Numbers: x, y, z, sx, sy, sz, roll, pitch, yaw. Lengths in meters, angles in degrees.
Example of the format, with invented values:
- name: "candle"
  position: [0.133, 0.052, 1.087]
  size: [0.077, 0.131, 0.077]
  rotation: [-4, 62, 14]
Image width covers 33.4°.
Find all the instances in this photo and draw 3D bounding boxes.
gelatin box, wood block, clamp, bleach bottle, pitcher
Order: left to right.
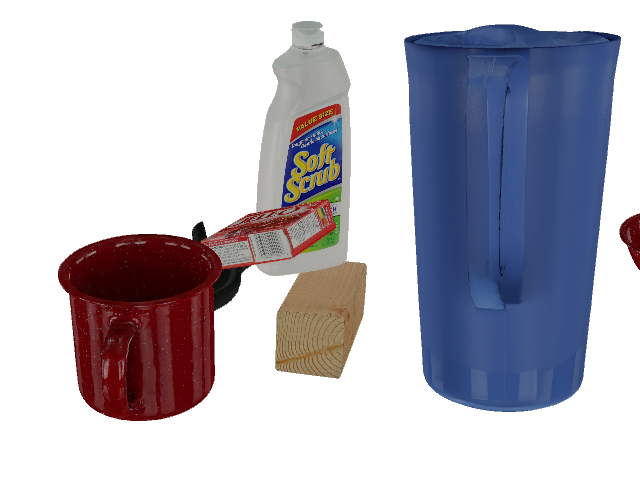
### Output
- name: "clamp"
  position: [-0.113, 0.032, 1.250]
  size: [0.120, 0.039, 0.171]
  rotation: [-6, 38, 18]
- name: "gelatin box"
  position: [-0.043, -0.005, 0.884]
  size: [0.089, 0.030, 0.073]
  rotation: [-9, 15, 34]
- name: "bleach bottle"
  position: [-0.020, -0.092, 1.066]
  size: [0.102, 0.251, 0.068]
  rotation: [-9, 29, -16]
- name: "wood block"
  position: [0.004, 0.103, 1.482]
  size: [0.091, 0.090, 0.206]
  rotation: [6, 20, 9]
- name: "pitcher"
  position: [0.118, -0.015, 0.688]
  size: [0.149, 0.243, 0.145]
  rotation: [-10, 17, -28]

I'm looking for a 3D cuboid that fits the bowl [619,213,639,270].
- name: "bowl"
  position: [0.403, 0.018, 1.146]
  size: [0.162, 0.055, 0.162]
  rotation: [-3, 24, 1]

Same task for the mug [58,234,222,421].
- name: "mug"
  position: [-0.104, 0.057, 0.615]
  size: [0.093, 0.081, 0.117]
  rotation: [2, 25, 2]
